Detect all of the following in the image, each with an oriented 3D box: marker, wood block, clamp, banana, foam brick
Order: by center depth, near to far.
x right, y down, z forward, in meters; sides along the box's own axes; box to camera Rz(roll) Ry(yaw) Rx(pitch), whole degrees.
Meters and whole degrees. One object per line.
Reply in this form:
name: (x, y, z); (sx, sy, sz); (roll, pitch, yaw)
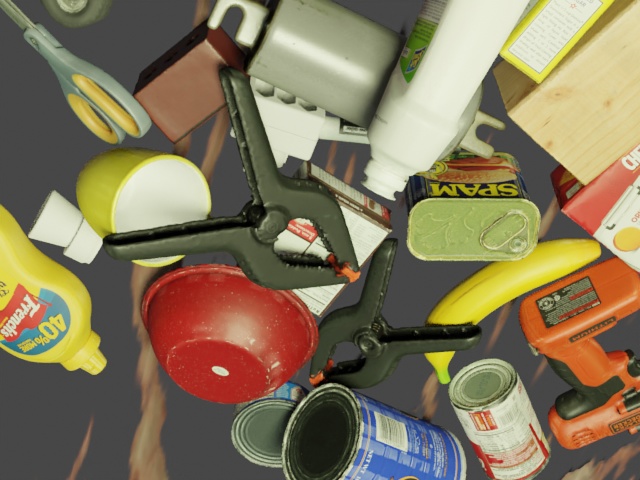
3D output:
wood block: (0.237, -0.151, 0.778); (0.090, 0.091, 0.206); (38, 115, -22)
foam brick: (-0.097, -0.123, 0.820); (0.078, 0.053, 0.051); (-34, 116, 19)
clamp: (-0.054, -0.011, 0.824); (0.164, 0.036, 0.209); (-48, 126, 2)
marker: (0.060, -0.084, 0.863); (0.121, 0.020, 0.020); (7, 122, -4)
banana: (0.154, 0.051, 0.942); (0.069, 0.037, 0.198); (27, 122, -37)
clamp: (0.045, 0.074, 0.944); (0.172, 0.039, 0.120); (-31, 94, 30)

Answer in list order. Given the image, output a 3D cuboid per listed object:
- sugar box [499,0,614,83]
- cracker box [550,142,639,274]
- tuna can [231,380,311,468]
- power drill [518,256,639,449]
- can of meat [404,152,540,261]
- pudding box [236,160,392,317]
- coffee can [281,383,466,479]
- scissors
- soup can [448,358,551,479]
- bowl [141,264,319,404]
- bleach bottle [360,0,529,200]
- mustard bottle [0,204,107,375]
sugar box: (0.191, -0.202, 0.744); (0.048, 0.093, 0.176); (34, 117, -20)
cracker box: (0.321, -0.034, 0.864); (0.213, 0.072, 0.164); (36, 115, -19)
tuna can: (-0.041, 0.175, 1.021); (0.086, 0.033, 0.086); (0, 122, 0)
power drill: (0.269, 0.099, 0.942); (0.184, 0.057, 0.187); (-28, 129, 11)
can of meat: (0.119, -0.029, 0.860); (0.102, 0.084, 0.057); (0, 123, 0)
pudding box: (-0.006, 0.001, 0.907); (0.090, 0.039, 0.114); (29, 120, -18)
coffee can: (0.050, 0.200, 0.975); (0.140, 0.103, 0.103); (28, 120, -35)
scissors: (-0.211, -0.142, 0.823); (0.202, 0.016, 0.096); (40, 155, 3)
soup can: (0.168, 0.169, 0.996); (0.068, 0.068, 0.102); (-20, 120, 13)
bowl: (-0.084, 0.095, 0.935); (0.162, 0.055, 0.162); (6, 136, 5)
bleach bottle: (0.095, -0.146, 0.732); (0.068, 0.102, 0.251); (25, 101, -11)
mustard bottle: (-0.258, 0.052, 0.929); (0.096, 0.058, 0.191); (-33, 117, 19)
